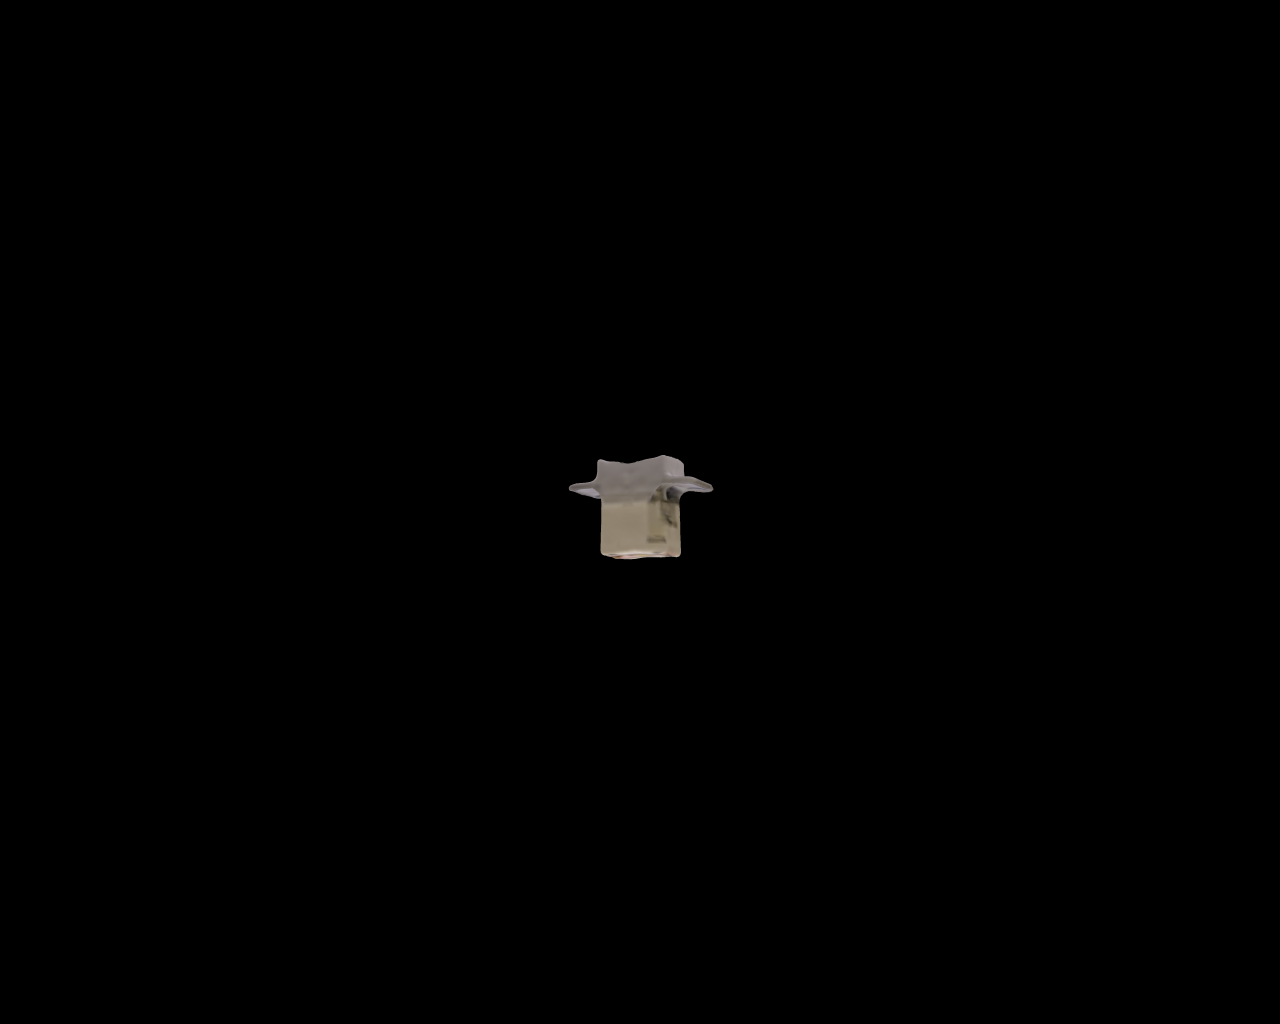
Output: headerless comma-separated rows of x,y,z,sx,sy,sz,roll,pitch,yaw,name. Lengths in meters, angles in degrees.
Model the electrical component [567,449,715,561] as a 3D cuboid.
0.001,-0.003,0.650,0.081,0.063,0.042,-3,-7,22,electrical component
